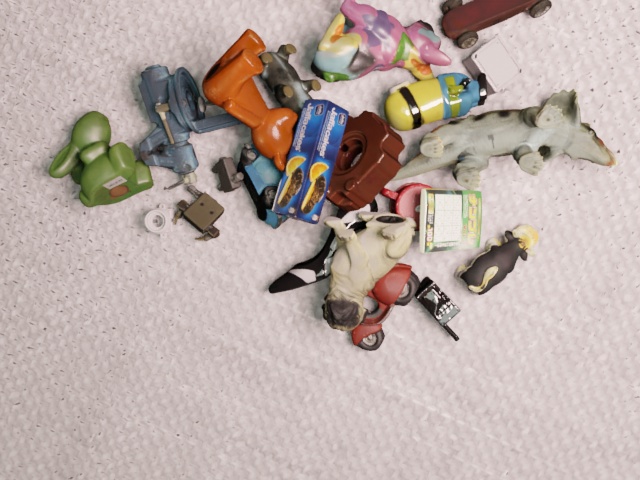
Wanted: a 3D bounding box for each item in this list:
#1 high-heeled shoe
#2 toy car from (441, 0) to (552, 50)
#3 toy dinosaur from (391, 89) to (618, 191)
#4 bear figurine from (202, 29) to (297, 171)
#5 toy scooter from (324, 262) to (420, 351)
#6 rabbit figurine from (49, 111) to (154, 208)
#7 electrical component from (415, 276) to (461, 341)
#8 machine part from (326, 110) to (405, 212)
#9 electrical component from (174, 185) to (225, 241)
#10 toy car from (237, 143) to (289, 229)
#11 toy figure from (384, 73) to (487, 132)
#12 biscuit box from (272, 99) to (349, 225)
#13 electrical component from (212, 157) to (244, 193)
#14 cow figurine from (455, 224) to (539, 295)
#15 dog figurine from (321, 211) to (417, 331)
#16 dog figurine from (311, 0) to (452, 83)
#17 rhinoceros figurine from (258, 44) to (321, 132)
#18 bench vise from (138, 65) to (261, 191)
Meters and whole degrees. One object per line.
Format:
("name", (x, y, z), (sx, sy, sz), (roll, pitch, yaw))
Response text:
("high-heeled shoe", (-0.002, -0.003, 0.993), (0.249, 0.086, 0.145), (-23, 87, 1))
("toy car", (0.317, -0.415, 0.966), (0.202, 0.053, 0.089), (-22, 75, 4))
("toy dinosaur", (0.295, -0.173, 0.939), (0.405, 0.192, 0.131), (-3, 108, 19))
("bear figurine", (-0.092, -0.219, 0.883), (0.132, 0.120, 0.195), (-35, 121, 27))
("toy scooter", (0.089, 0.105, 0.995), (0.135, 0.075, 0.183), (32, 99, 0))
("rabbit figurine", (-0.412, -0.152, 1.003), (0.159, 0.121, 0.170), (-30, 73, 11))
("electrical component", (0.225, 0.127, 0.987), (0.048, 0.075, 0.119), (-44, 88, 5))
("machine part", (0.061, -0.141, 0.938), (0.056, 0.180, 0.179), (31, 95, -39))
("electrical component", (-0.228, -0.046, 1.019), (0.102, 0.045, 0.078), (35, 66, -2))
("toy car", (-0.082, -0.108, 0.986), (0.103, 0.109, 0.161), (-24, 80, -18))
("toy figure", (0.203, -0.245, 0.947), (0.180, 0.089, 0.082), (-7, 136, 4))
("biscuit box", (-0.015, -0.132, 0.901), (0.059, 0.062, 0.202), (16, 90, 42))
("electrical component", (-0.171, -0.122, 0.991), (0.021, 0.094, 0.063), (-19, 93, -34))
("cow figurine", (0.327, 0.031, 0.967), (0.167, 0.098, 0.068), (-42, 84, 5))
("dog figurine", (0.086, 0.057, 0.926), (0.172, 0.121, 0.190), (-4, 111, -4))
("dog figurine", (0.114, -0.325, 0.947), (0.219, 0.108, 0.191), (26, 70, -3))
("rhinoceros figurine", (-0.054, -0.254, 0.964), (0.073, 0.112, 0.190), (-30, 91, -27))
("bench vise", (-0.217, -0.216, 0.972), (0.241, 0.129, 0.223), (-13, 95, 7))
